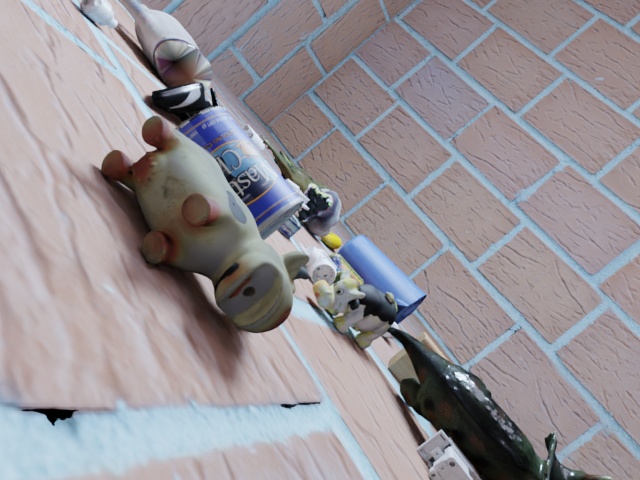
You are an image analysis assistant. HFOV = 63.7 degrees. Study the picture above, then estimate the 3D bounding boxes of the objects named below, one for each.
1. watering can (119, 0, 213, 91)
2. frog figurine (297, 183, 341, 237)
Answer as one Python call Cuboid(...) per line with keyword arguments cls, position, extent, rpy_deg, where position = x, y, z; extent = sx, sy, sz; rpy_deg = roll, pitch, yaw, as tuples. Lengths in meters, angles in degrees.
Cuboid(cls="watering can", position=(-0.344, -0.433, 1.087), extent=(0.228, 0.104, 0.342), rpy_deg=(54, 6, 32))
Cuboid(cls="frog figurine", position=(0.004, -0.072, 1.422), extent=(0.157, 0.122, 0.140), rpy_deg=(61, 25, -67))
